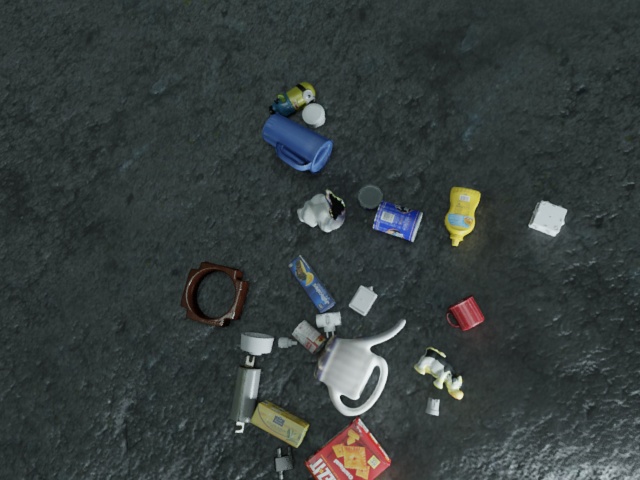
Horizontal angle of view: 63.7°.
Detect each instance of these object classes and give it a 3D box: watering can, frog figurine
[{"bbox_3d":[0.117,0.373,1.635,0.225,0.103,0.349,24,84,13],"label":"watering can"},{"bbox_3d":[0.005,-0.089,1.774,0.157,0.124,0.138,-28,82,40],"label":"frog figurine"}]
